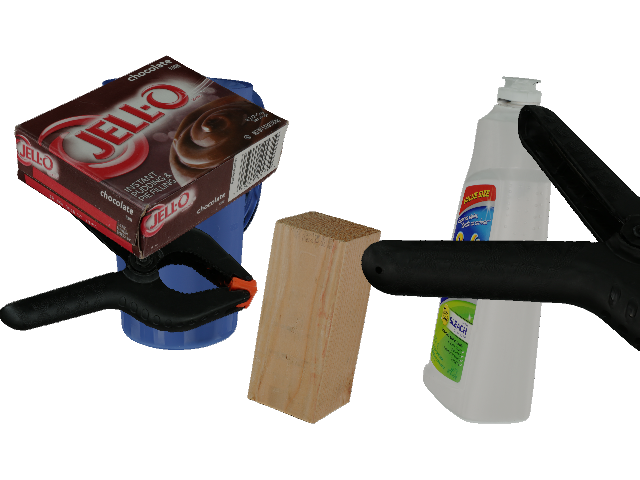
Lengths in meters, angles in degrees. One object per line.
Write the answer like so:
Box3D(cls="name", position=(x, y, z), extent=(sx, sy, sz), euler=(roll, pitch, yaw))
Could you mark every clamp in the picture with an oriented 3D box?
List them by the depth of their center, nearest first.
Box3D(cls="clamp", position=(0.135, 0.013, 0.487), extent=(0.210, 0.036, 0.164), euler=(31, 49, 31))
Box3D(cls="clamp", position=(-0.130, 0.010, 0.740), extent=(0.171, 0.120, 0.039), euler=(6, -19, -17))

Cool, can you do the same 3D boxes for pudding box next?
Box3D(cls="pudding box", position=(-0.086, -0.047, 0.555), extent=(0.090, 0.039, 0.113), euler=(31, 41, 22))

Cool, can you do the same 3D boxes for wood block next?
Box3D(cls="wood block", position=(-0.008, 0.081, 1.179), extent=(0.090, 0.206, 0.090), euler=(17, 16, 25))

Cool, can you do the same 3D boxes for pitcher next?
Box3D(cls="pitcher", position=(-0.122, -0.031, 0.983), extent=(0.149, 0.243, 0.145), euler=(0, 14, -6))

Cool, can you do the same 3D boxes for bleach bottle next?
Box3D(cls="bleach bottle", position=(0.131, 0.004, 0.800), extent=(0.068, 0.251, 0.103), euler=(2, 13, -15))
